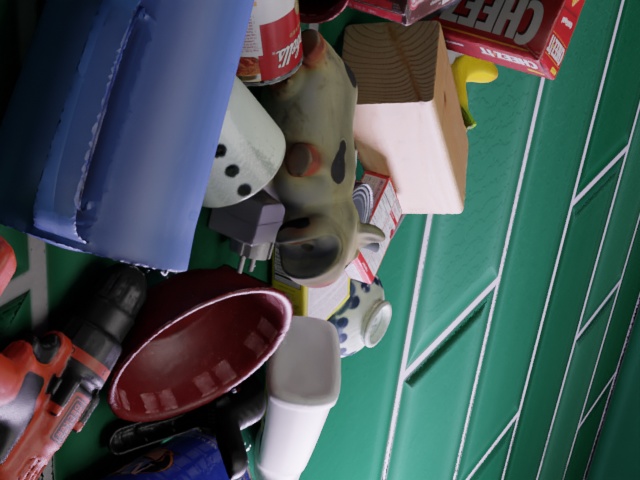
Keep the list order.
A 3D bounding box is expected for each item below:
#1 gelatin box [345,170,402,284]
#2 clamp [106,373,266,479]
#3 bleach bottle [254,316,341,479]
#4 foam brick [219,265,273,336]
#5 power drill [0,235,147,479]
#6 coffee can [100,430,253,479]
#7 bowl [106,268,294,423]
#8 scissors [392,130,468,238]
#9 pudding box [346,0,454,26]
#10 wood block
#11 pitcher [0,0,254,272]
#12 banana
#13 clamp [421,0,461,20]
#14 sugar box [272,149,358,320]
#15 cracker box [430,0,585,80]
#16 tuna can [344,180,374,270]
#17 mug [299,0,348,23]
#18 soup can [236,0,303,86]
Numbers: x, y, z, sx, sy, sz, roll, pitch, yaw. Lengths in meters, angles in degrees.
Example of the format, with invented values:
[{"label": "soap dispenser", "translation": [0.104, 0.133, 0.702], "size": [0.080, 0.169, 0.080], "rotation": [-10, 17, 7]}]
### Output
[{"label": "gelatin box", "translation": [0.046, -0.013, 1.037], "size": [0.089, 0.030, 0.073], "rotation": [-66, 157, -18]}, {"label": "clamp", "translation": [-0.087, 0.153, 0.912], "size": [0.171, 0.120, 0.039], "rotation": [-33, 136, -57]}, {"label": "bleach bottle", "translation": [-0.032, 0.186, 1.058], "size": [0.251, 0.068, 0.102], "rotation": [103, -7, -48]}, {"label": "foam brick", "translation": [-0.080, 0.071, 0.929], "size": [0.052, 0.051, 0.078], "rotation": [-28, 135, -55]}, {"label": "power drill", "translation": [-0.193, 0.064, 0.690], "size": [0.184, 0.057, 0.187], "rotation": [-61, 154, -19]}, {"label": "coffee can", "translation": [-0.134, 0.229, 0.890], "size": [0.140, 0.103, 0.103], "rotation": [-21, 129, -57]}, {"label": "bowl", "translation": [-0.103, 0.072, 0.836], "size": [0.162, 0.055, 0.162], "rotation": [-27, 152, -16]}, {"label": "scissors", "translation": [0.134, -0.083, 1.275], "size": [0.202, 0.016, 0.096], "rotation": [-67, 155, -1]}, {"label": "pudding box", "translation": [0.065, -0.227, 0.928], "size": [0.113, 0.090, 0.039], "rotation": [-36, 142, -50]}, {"label": "wood block", "translation": [0.086, -0.112, 1.034], "size": [0.206, 0.090, 0.091], "rotation": [62, 32, -59]}, {"label": "pitcher", "translation": [-0.109, -0.109, 0.626], "size": [0.144, 0.149, 0.243], "rotation": [14, 94, -46]}, {"label": "banana", "translation": [0.158, -0.179, 1.187], "size": [0.069, 0.037, 0.197], "rotation": [56, 29, -13]}, {"label": "clamp", "translation": [0.133, -0.284, 0.969], "size": [0.036, 0.165, 0.210], "rotation": [0, 120, -47]}, {"label": "sugar box", "translation": [-0.007, 0.001, 1.027], "size": [0.093, 0.048, 0.176], "rotation": [-42, 141, -46]}, {"label": "cracker box", "translation": [0.185, -0.284, 1.033], "size": [0.072, 0.164, 0.214], "rotation": [20, 92, -63]}, {"label": "tuna can", "translation": [0.014, -0.015, 0.953], "size": [0.086, 0.034, 0.086], "rotation": [-50, 152, -40]}, {"label": "mug", "translation": [-0.006, -0.233, 0.799], "size": [0.117, 0.093, 0.081], "rotation": [56, 47, -23]}, {"label": "soup can", "translation": [-0.049, -0.172, 0.768], "size": [0.068, 0.069, 0.102], "rotation": [-49, 149, -35]}]
